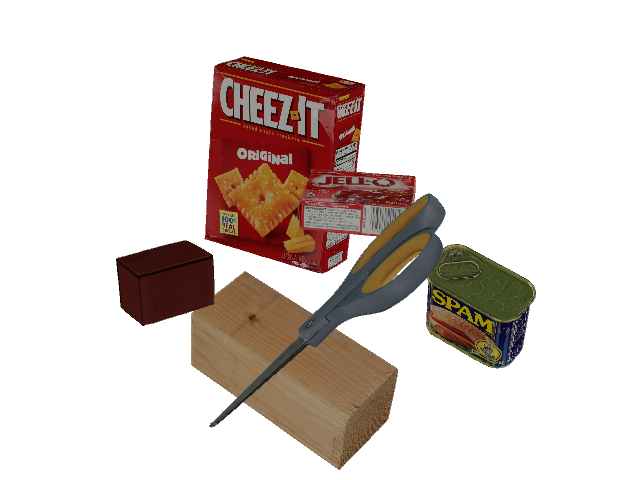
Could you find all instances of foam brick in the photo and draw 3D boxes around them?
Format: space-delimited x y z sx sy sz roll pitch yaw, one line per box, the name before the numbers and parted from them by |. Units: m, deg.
foam brick | -0.145 0.038 1.002 0.078 0.051 0.053 -16 26 -30

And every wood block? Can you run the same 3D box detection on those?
wood block | -0.031 0.133 1.125 0.206 0.090 0.090 31 49 24

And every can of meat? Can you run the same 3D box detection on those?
can of meat | 0.149 0.065 1.016 0.102 0.084 0.057 30 57 26

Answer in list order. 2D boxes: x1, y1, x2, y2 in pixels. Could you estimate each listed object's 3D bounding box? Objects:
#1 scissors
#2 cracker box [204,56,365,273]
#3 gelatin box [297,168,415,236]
scissors | 0.006 0.052 0.636 0.016 0.202 0.096 42 0 -14
cracker box | -0.045 -0.085 1.213 0.164 0.214 0.072 17 26 25
gelatin box | 0.030 -0.032 0.857 0.089 0.030 0.073 5 23 6
